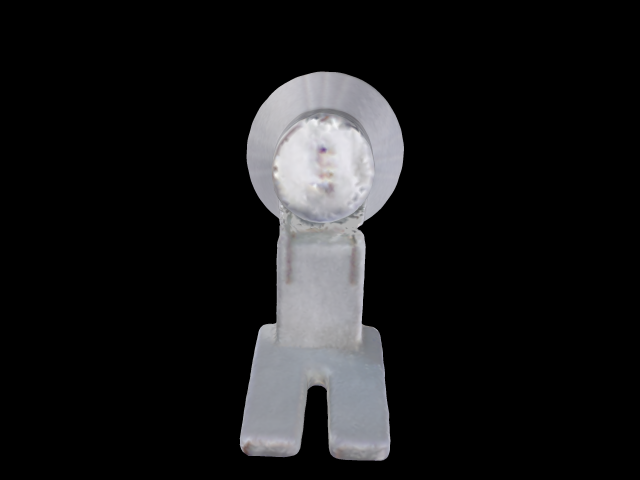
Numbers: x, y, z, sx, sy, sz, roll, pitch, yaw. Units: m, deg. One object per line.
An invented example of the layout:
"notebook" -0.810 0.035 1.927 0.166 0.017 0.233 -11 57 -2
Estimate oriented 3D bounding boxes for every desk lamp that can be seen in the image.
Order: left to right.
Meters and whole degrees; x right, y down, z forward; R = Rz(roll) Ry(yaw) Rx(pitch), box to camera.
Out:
"desk lamp" 0.004 0.001 0.400 0.118 0.214 0.203 0 28 0
